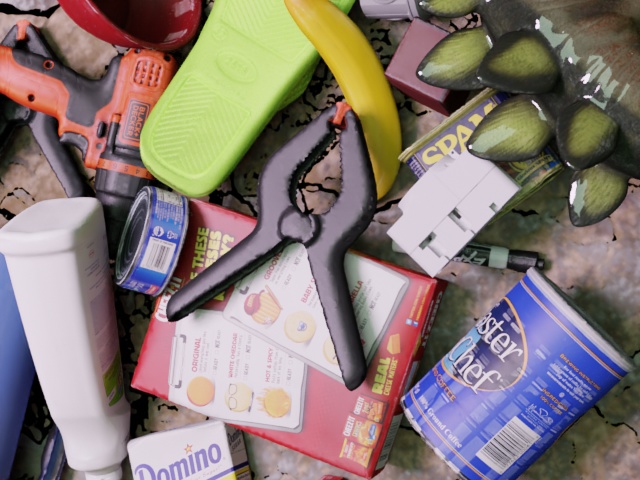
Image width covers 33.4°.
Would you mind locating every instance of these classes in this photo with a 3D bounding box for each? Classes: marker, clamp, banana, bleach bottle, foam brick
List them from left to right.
[{"bbox_3d":[-0.274,-0.107,0.949,0.120,0.039,0.171,-6,84,-3],"label":"clamp"},{"bbox_3d":[-0.197,0.097,0.872,0.068,0.102,0.251,-3,109,9],"label":"bleach bottle"},{"bbox_3d":[-0.005,0.001,0.807,0.165,0.036,0.210,26,89,15],"label":"clamp"},{"bbox_3d":[0.026,-0.110,0.842,0.069,0.037,0.198,-23,112,-23],"label":"banana"},{"bbox_3d":[0.091,-0.134,0.834,0.051,0.078,0.053,28,94,15],"label":"foam brick"},{"bbox_3d":[0.118,0.010,0.852,0.121,0.020,0.020,10,91,15],"label":"marker"}]

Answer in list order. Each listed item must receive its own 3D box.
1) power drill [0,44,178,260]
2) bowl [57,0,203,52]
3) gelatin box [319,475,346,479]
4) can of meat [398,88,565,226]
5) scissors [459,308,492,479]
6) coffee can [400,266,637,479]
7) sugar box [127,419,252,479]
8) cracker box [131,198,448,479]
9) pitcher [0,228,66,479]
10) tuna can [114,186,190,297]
[{"bbox_3d":[-0.226,-0.089,0.903,0.187,0.057,0.184,14,88,-8],"label":"power drill"},{"bbox_3d":[-0.171,-0.218,0.875,0.055,0.161,0.162,-23,82,33],"label":"bowl"},{"bbox_3d":[0.000,0.239,0.850,0.030,0.073,0.089,5,90,16],"label":"gelatin box"},{"bbox_3d":[0.127,-0.060,0.833,0.102,0.057,0.084,-37,83,12],"label":"can of meat"},{"bbox_3d":[0.130,0.131,0.848,0.096,0.016,0.202,44,99,14],"label":"scissors"},{"bbox_3d":[0.144,0.104,0.782,0.103,0.102,0.140,45,100,12],"label":"coffee can"},{"bbox_3d":[-0.097,0.243,0.892,0.093,0.048,0.176,-16,86,15],"label":"sugar box"},{"bbox_3d":[-0.024,0.076,0.863,0.214,0.072,0.164,18,92,16],"label":"cracker box"},{"bbox_3d":[-0.295,0.113,0.917,0.145,0.149,0.243,17,90,31],"label":"pitcher"},{"bbox_3d":[-0.136,0.000,0.857,0.033,0.086,0.086,17,94,-21],"label":"tuna can"}]
